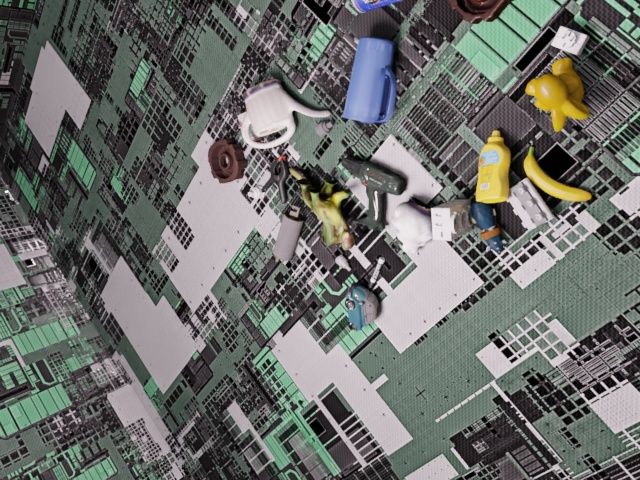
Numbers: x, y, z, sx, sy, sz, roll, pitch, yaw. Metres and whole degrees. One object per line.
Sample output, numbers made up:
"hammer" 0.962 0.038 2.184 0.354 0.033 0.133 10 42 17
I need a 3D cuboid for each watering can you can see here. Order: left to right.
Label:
"watering can" -0.137 -0.450 1.771 0.345 0.105 0.225 -19 89 25

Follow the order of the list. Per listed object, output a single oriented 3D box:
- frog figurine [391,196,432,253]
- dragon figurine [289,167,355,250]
"frog figurine" 0.274 -0.036 1.540 0.138 0.124 0.157 26 105 8
"dragon figurine" 0.005 -0.087 1.728 0.416 0.123 0.238 41 141 55
